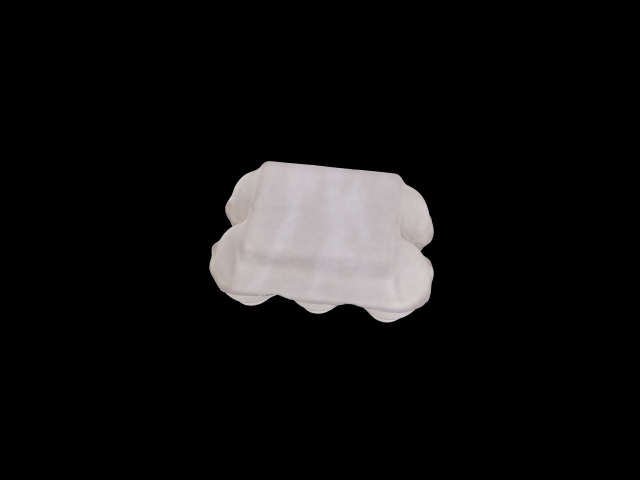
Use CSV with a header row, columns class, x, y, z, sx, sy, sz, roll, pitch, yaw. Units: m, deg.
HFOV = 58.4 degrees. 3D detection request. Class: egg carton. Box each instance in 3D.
class,x,y,z,sx,sy,sz,roll,pitch,yaw
egg carton,0.004,0.001,0.400,0.150,0.069,0.107,5,53,4
